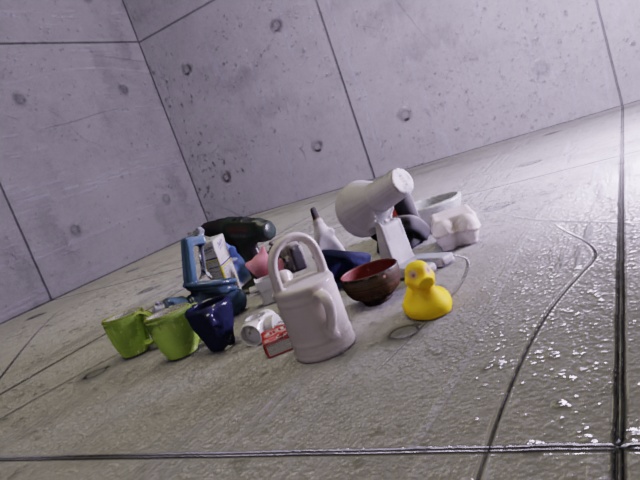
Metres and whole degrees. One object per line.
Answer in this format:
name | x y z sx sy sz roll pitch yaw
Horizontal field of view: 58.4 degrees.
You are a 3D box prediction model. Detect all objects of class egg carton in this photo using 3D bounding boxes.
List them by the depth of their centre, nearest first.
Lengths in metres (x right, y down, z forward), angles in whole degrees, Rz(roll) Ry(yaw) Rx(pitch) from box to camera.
egg carton | 0.299 -0.029 1.270 0.107 0.069 0.150 -18 9 9

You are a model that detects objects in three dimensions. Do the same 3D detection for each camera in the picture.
camera | -0.121 0.046 1.602 0.137 0.101 0.143 -22 10 -15

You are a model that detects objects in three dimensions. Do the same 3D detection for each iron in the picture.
iron | -0.258 0.066 1.637 0.118 0.141 0.258 -19 9 2

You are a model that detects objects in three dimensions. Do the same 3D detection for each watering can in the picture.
watering can | -0.027 0.083 0.896 0.172 0.194 0.101 -10 13 44

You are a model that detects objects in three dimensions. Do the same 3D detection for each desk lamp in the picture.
desk lamp | 0.144 -0.034 1.170 0.118 0.214 0.202 -27 12 -37

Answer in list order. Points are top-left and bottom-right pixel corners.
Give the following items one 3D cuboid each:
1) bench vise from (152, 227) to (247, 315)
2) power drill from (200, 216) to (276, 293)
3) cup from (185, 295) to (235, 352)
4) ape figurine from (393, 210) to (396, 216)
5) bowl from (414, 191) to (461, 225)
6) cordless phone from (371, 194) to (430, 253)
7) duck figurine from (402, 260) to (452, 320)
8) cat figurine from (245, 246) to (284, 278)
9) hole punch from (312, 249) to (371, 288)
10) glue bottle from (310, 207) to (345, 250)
bench vise | -0.273 0.093 1.264 0.121 0.220 0.208 -13 12 36
power drill | -0.201 0.033 1.503 0.228 0.208 0.076 -13 11 33
cup | -0.197 0.165 1.081 0.092 0.095 0.117 -21 9 -9
ape figurine | 0.227 -0.069 1.583 0.076 0.092 0.078 -20 9 -2
bowl | 0.293 -0.066 1.484 0.167 0.075 0.167 -19 9 3
cordless phone | 0.175 -0.069 1.396 0.147 0.185 0.094 -11 12 40
duck figurine | 0.160 0.073 0.909 0.077 0.086 0.104 -21 9 -7
cat figurine | -0.122 0.073 1.394 0.067 0.118 0.127 -27 12 -38
hole punch | 0.051 0.050 1.255 0.101 0.091 0.108 -26 12 -36
glue bottle | 0.012 0.005 1.339 0.078 0.173 0.037 -20 10 -4
